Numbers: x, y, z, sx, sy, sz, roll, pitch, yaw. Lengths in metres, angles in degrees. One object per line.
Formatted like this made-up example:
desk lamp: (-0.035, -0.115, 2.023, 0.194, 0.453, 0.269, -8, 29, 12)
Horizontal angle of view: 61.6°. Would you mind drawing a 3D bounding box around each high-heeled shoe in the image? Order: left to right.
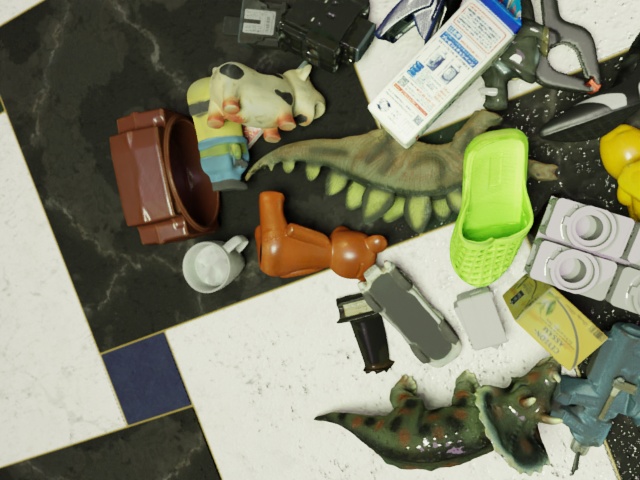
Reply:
high-heeled shoe: (0.395, -0.226, 0.729, 0.249, 0.086, 0.145, -16, 71, -3)

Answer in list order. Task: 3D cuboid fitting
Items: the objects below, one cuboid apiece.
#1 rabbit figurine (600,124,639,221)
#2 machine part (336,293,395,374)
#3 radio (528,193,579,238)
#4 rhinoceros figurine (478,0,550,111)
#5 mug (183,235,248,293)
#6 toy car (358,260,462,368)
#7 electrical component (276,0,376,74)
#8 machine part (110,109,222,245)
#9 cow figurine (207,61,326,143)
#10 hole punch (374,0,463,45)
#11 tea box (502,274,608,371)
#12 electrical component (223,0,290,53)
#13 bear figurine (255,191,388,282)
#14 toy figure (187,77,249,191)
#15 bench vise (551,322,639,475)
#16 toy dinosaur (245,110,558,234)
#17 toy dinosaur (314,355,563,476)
rabbit figurine: (0.453, -0.091, 0.728, 0.122, 0.173, 0.162, -37, 131, 15)
machine part: (0.078, 0.152, 0.889, 0.084, 0.039, 0.138, -20, 89, 6)
radio: (0.409, 0.019, 0.747, 0.230, 0.131, 0.073, 32, 102, 8)
rhinoceros figurine: (0.262, -0.279, 0.752, 0.112, 0.073, 0.190, 1, 100, 19)
mug: (-0.163, 0.031, 0.898, 0.081, 0.107, 0.109, 41, 99, 6)
toy car: (0.143, 0.118, 0.847, 0.073, 0.056, 0.201, -41, 98, 13)
electrical component: (0.016, -0.326, 0.827, 0.134, 0.058, 0.115, 27, 75, 10)
machine part: (-0.234, -0.098, 0.854, 0.087, 0.201, 0.201, -12, 92, 12)
cow figurine: (-0.077, -0.222, 0.828, 0.085, 0.195, 0.127, -24, 67, 52)
hole punch: (0.147, -0.321, 0.784, 0.092, 0.142, 0.115, 30, 113, 13)
tea box: (0.322, 0.105, 0.757, 0.098, 0.169, 0.068, 45, 102, 7)
electrical component: (-0.109, -0.353, 0.881, 0.119, 0.048, 0.074, 13, 97, 10)
bear figurine: (-0.001, 0.001, 0.865, 0.196, 0.120, 0.132, -3, 51, -11)
toy figure: (-0.159, -0.167, 0.855, 0.082, 0.089, 0.180, -7, 91, 8)
bench vise: (0.463, 0.240, 0.763, 0.241, 0.129, 0.223, 19, 99, 18)
toy dinosaur: (0.110, -0.119, 0.823, 0.472, 0.105, 0.198, 11, 101, 16)
toy dinosaur: (0.168, 0.282, 0.800, 0.405, 0.192, 0.131, -18, 89, 13)
